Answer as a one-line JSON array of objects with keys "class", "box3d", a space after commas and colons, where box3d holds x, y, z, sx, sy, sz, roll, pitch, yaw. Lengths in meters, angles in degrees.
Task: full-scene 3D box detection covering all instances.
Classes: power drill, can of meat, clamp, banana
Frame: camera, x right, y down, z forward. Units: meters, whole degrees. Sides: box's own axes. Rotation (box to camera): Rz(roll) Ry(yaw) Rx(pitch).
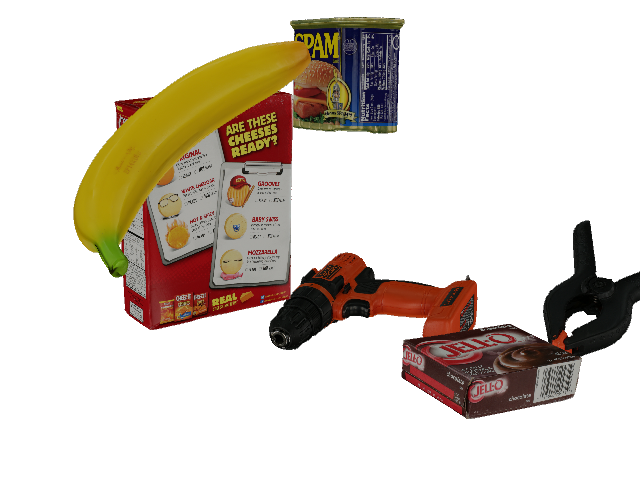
[{"class": "power drill", "box3d": [0.058, 0.074, 1.118, 0.188, 0.057, 0.184, 11, 29, 24]}, {"class": "can of meat", "box3d": [0.018, -0.126, 0.817, 0.057, 0.084, 0.102, -4, 11, -30]}, {"class": "clamp", "box3d": [0.257, 0.045, 1.009, 0.171, 0.039, 0.120, -36, 42, -27]}, {"class": "banana", "box3d": [-0.081, -0.055, 0.607, 0.070, 0.197, 0.037, 23, -33, 20]}]

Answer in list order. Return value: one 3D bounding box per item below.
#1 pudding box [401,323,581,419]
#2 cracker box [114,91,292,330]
[{"class": "pudding box", "box3d": [0.134, 0.101, 0.848, 0.113, 0.039, 0.090, -3, 17, -30]}, {"class": "cracker box", "box3d": [-0.112, -0.035, 1.043, 0.163, 0.214, 0.072, -11, 20, -34]}]
